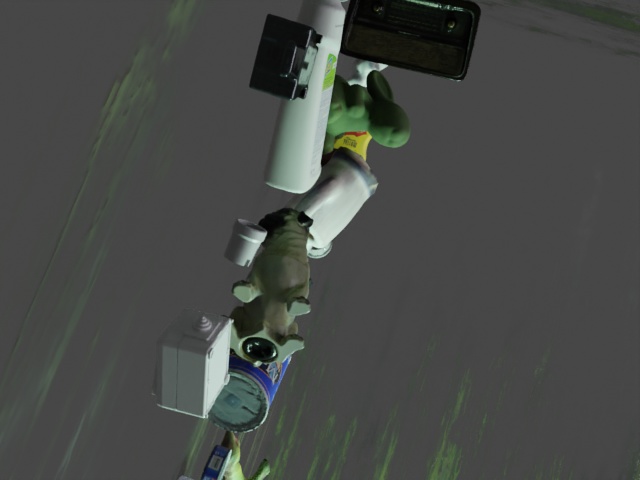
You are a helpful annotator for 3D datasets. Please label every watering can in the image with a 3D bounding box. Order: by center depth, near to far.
[{"bbox_3d":[0.003,-0.049,0.965,0.226,0.104,0.344,-48,173,-9],"label":"watering can"}]

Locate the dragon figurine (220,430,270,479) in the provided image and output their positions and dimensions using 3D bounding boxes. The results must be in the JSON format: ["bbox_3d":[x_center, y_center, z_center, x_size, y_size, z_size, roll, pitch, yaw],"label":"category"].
[{"bbox_3d":[-0.239,0.622,1.163,0.242,0.123,0.410,14,93,-68],"label":"dragon figurine"}]

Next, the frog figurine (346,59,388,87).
[{"bbox_3d":[0.115,-0.419,1.179,0.159,0.122,0.138,-36,-171,6],"label":"frog figurine"}]
